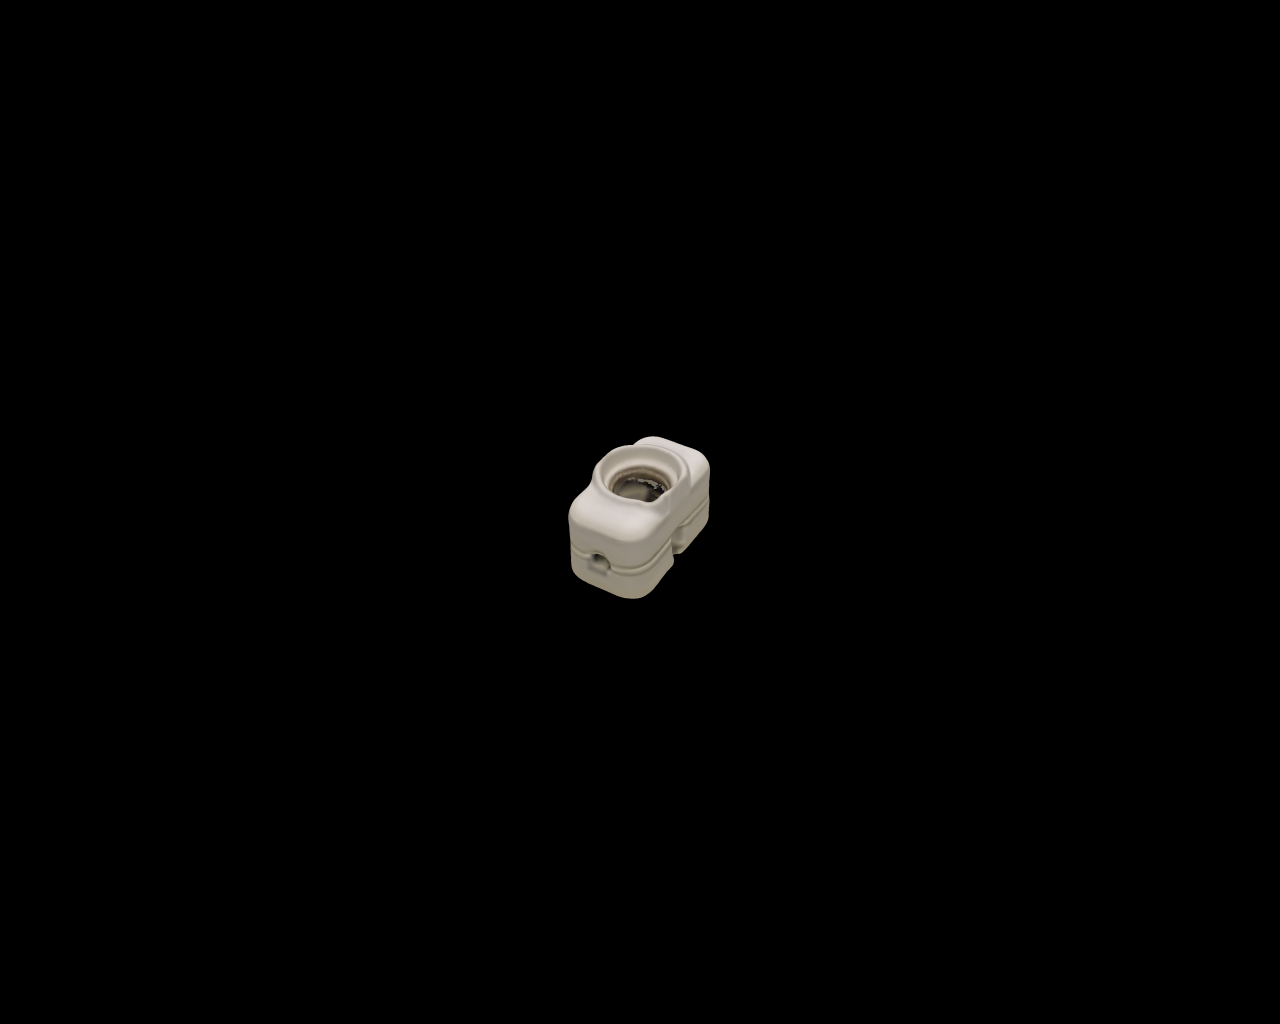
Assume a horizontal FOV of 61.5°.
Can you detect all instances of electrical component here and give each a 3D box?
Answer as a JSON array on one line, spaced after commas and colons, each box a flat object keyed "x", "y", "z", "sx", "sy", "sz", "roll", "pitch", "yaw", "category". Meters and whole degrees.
[{"x": 0.001, "y": -0.003, "z": 0.650, "sx": 0.054, "sy": 0.059, "sz": 0.095, "roll": 22, "pitch": 45, "yaw": 23, "category": "electrical component"}]
